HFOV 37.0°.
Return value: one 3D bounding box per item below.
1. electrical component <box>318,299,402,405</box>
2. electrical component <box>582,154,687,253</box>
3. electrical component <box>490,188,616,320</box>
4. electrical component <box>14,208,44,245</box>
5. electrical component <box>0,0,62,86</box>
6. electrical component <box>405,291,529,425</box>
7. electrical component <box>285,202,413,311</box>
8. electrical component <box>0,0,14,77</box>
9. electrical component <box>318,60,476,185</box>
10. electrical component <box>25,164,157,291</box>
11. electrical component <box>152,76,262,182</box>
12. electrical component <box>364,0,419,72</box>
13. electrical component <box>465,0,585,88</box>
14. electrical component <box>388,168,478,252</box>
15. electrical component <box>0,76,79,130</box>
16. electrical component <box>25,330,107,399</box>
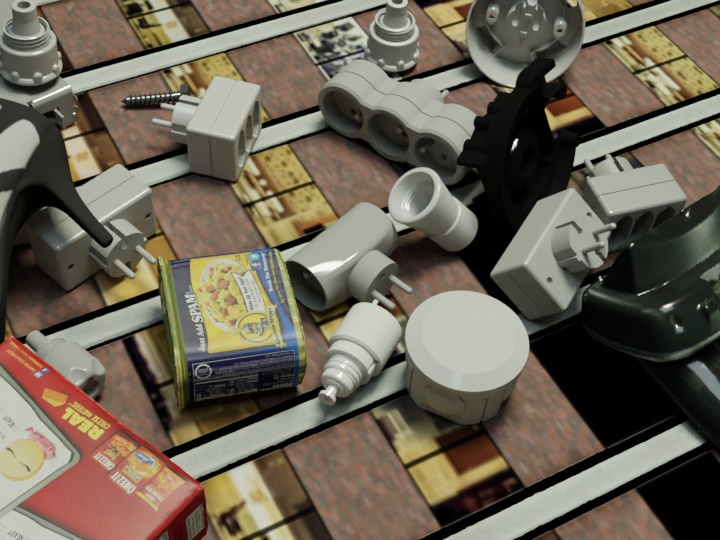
[{"bbox_3d":[-0.003,0.057,0.712,0.040,0.040,0.078,24,53,15],"label":"electrical component"},{"bbox_3d":[0.197,-0.060,0.818,0.066,0.047,0.076,-12,52,-14],"label":"electrical component"},{"bbox_3d":[0.147,-0.016,0.750,0.047,0.076,0.083,47,57,-15],"label":"electrical component"},{"bbox_3d":[-0.265,-0.070,0.783,0.062,0.061,0.096,-9,52,-11],"label":"electrical component"},{"bbox_3d":[-0.252,-0.174,0.816,0.048,0.062,0.048,5,46,-5],"label":"electrical component"},{"bbox_3d":[0.068,0.058,0.709,0.080,0.051,0.080,2,50,-3],"label":"electrical component"},{"bbox_3d":[0.000,0.000,0.756,0.079,0.044,0.077,36,56,23],"label":"electrical component"},{"bbox_3d":[-0.324,-0.181,0.874,0.113,0.057,0.078,-13,53,-15],"label":"electrical component"},{"bbox_3d":[0.043,-0.127,0.860,0.138,0.052,0.073,29,54,20],"label":"electrical component"},{"bbox_3d":[-0.176,-0.020,0.758,0.076,0.047,0.083,37,57,24],"label":"electrical component"},{"bbox_3d":[-0.123,-0.114,0.840,0.077,0.047,0.065,13,50,7],"label":"electrical component"},{"bbox_3d":[0.029,-0.203,0.915,0.048,0.062,0.048,2,50,-3],"label":"electrical component"},{"bbox_3d":[0.141,-0.213,0.912,0.099,0.099,0.064,9,44,4],"label":"electrical component"},{"bbox_3d":[0.056,-0.040,0.780,0.044,0.065,0.044,-19,56,31],"label":"electrical component"},{"bbox_3d":[-0.261,-0.129,0.846,0.064,0.042,0.081,-31,60,-31],"label":"electrical component"},{"bbox_3d":[-0.195,0.060,0.699,0.061,0.035,0.035,35,56,26],"label":"electrical component"}]
